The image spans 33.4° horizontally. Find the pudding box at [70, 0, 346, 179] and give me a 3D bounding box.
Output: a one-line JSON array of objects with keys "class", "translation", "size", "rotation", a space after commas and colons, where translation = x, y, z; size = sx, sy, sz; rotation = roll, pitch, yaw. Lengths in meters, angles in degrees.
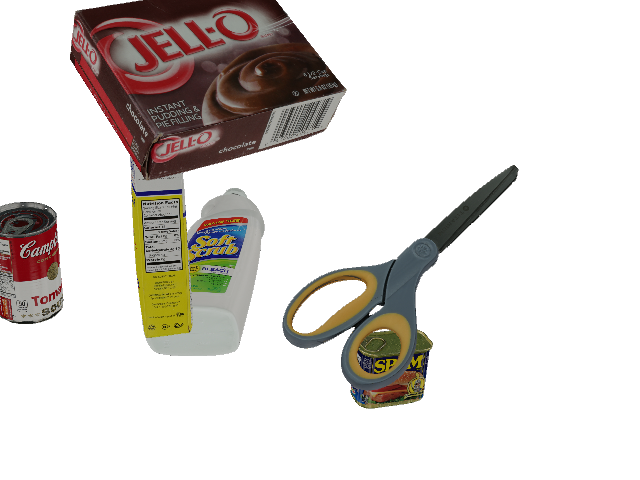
[{"class": "pudding box", "translation": [-0.058, -0.085, 0.545], "size": [0.113, 0.090, 0.039], "rotation": [-17, -30, -33]}]

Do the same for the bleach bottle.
[{"class": "bleach bottle", "translation": [-0.119, 0.021, 1.168], "size": [0.102, 0.068, 0.250], "rotation": [0, 35, 5]}]

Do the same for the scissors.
[{"class": "scissors", "translation": [0.072, 0.027, 0.706], "size": [0.201, 0.096, 0.016], "rotation": [-27, -28, -11]}]

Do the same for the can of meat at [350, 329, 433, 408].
[{"class": "can of meat", "translation": [0.091, 0.169, 1.403], "size": [0.102, 0.084, 0.057], "rotation": [-4, 25, -20]}]

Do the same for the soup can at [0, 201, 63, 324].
[{"class": "soup can", "translation": [-0.290, 0.023, 1.047], "size": [0.068, 0.102, 0.068], "rotation": [2, 29, -1]}]

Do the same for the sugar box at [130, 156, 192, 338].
[{"class": "sugar box", "translation": [-0.136, -0.017, 0.897], "size": [0.048, 0.176, 0.093], "rotation": [-7, 27, -10]}]
